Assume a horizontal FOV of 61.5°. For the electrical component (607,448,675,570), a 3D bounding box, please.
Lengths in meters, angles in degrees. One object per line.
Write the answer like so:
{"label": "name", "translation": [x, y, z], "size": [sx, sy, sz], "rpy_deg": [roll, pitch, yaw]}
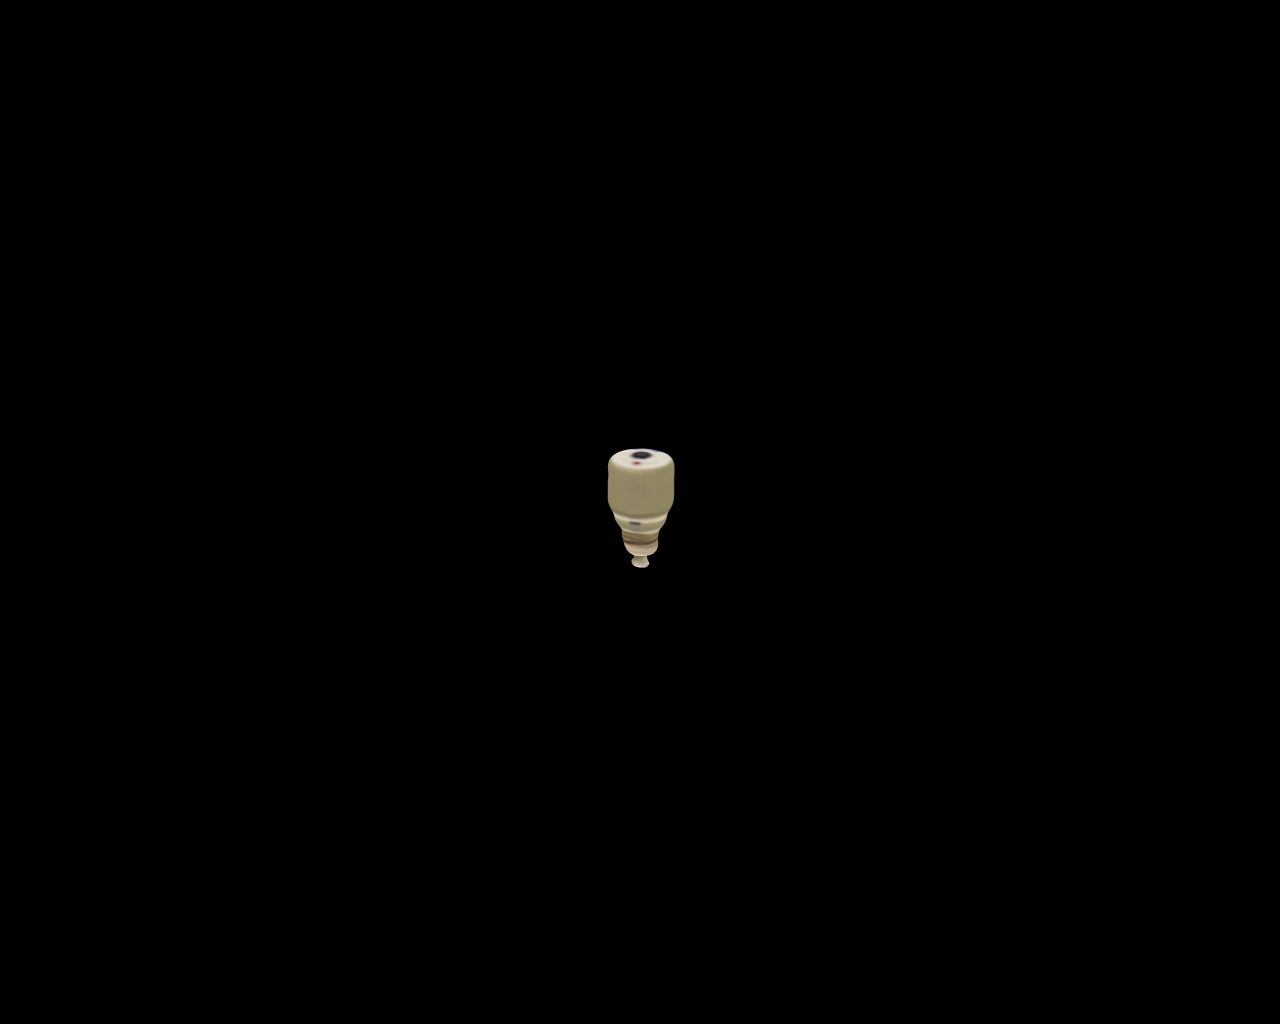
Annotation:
{"label": "electrical component", "translation": [0.001, -0.003, 0.650], "size": [0.040, 0.078, 0.040], "rpy_deg": [0, 23, 0]}
